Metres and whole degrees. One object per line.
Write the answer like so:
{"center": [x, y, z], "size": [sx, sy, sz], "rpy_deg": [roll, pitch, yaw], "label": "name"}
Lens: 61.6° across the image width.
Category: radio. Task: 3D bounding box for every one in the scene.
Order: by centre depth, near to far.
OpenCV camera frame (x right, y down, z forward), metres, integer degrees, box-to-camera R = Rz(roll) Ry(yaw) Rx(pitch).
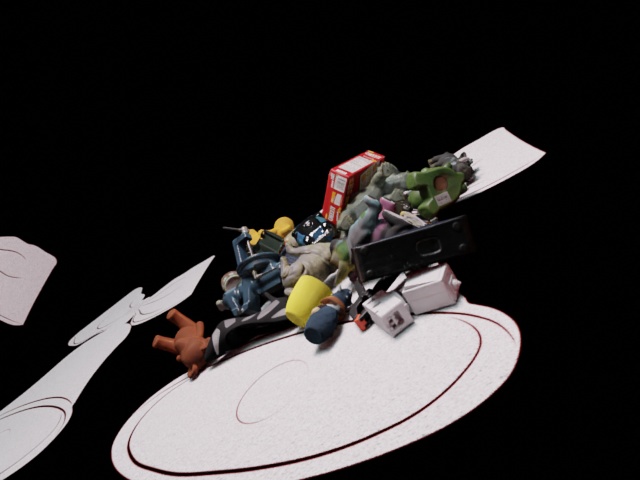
{"center": [0.174, 0.019, 1.006], "size": [0.230, 0.073, 0.131], "rpy_deg": [-17, -4, 7], "label": "radio"}

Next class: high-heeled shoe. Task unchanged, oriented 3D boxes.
{"center": [-0.157, 0.223, 1.252], "size": [0.249, 0.086, 0.145], "rpy_deg": [-48, 43, -3], "label": "high-heeled shoe"}

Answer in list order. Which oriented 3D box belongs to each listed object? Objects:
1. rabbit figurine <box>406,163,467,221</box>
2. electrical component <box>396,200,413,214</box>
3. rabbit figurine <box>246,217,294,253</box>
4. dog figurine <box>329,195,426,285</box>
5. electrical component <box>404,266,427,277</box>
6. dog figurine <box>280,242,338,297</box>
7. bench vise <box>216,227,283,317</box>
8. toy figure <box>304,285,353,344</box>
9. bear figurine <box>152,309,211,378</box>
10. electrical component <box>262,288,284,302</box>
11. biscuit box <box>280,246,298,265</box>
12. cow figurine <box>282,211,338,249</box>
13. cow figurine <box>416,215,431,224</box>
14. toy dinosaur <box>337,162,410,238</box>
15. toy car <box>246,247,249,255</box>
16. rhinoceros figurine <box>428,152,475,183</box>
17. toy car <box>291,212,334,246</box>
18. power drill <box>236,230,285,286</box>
{"center": [0.277, -0.129, 1.333], "size": [0.159, 0.121, 0.170], "rpy_deg": [-33, 1, -11], "label": "rabbit figurine"}
{"center": [0.204, -0.059, 1.351], "size": [0.045, 0.078, 0.102], "rpy_deg": [-10, 21, -7], "label": "electrical component"}
{"center": [-0.145, -0.015, 1.779], "size": [0.162, 0.121, 0.173], "rpy_deg": [0, 39, 48], "label": "rabbit figurine"}
{"center": [0.116, 0.021, 1.177], "size": [0.108, 0.192, 0.219], "rpy_deg": [-10, -48, -56], "label": "dog figurine"}
{"center": [0.198, 0.046, 1.128], "size": [0.063, 0.021, 0.094], "rpy_deg": [-30, 17, 13], "label": "electrical component"}
{"center": [0.013, 0.067, 1.285], "size": [0.191, 0.121, 0.172], "rpy_deg": [-8, 48, 14], "label": "dog figurine"}
{"center": [-0.186, 0.079, 1.394], "size": [0.223, 0.128, 0.241], "rpy_deg": [-36, 58, 27], "label": "bench vise"}
{"center": [0.019, 0.148, 1.092], "size": [0.058, 0.064, 0.154], "rpy_deg": [4, 30, 28], "label": "toy figure"}
{"center": [-0.345, 0.264, 1.364], "size": [0.120, 0.132, 0.196], "rpy_deg": [-62, 15, -4], "label": "bear figurine"}
{"center": [-0.105, 0.117, 1.457], "size": [0.119, 0.047, 0.075], "rpy_deg": [-22, 20, 34], "label": "electrical component"}
{"center": [-0.056, 0.056, 1.493], "size": [0.063, 0.059, 0.203], "rpy_deg": [-60, 21, -7], "label": "biscuit box"}
{"center": [-0.020, -0.017, 1.635], "size": [0.195, 0.085, 0.127], "rpy_deg": [-20, 27, 41], "label": "cow figurine"}
{"center": [0.179, -0.021, 1.279], "size": [0.098, 0.068, 0.167], "rpy_deg": [-38, 19, -36], "label": "cow figurine"}
{"center": [0.130, -0.082, 1.489], "size": [0.405, 0.131, 0.192], "rpy_deg": [-44, 0, -10], "label": "toy dinosaur"}
{"center": [-0.193, 0.022, 1.895], "size": [0.202, 0.056, 0.074], "rpy_deg": [-33, 22, 5], "label": "toy car"}
{"center": [0.356, -0.189, 1.440], "size": [0.112, 0.073, 0.190], "rpy_deg": [-21, 16, 5], "label": "rhinoceros figurine"}
{"center": [-0.003, -0.005, 1.501], "size": [0.109, 0.102, 0.162], "rpy_deg": [-40, 25, -8], "label": "toy car"}
{"center": [-0.177, 0.068, 1.569], "size": [0.207, 0.086, 0.232], "rpy_deg": [-53, 7, 40], "label": "power drill"}
